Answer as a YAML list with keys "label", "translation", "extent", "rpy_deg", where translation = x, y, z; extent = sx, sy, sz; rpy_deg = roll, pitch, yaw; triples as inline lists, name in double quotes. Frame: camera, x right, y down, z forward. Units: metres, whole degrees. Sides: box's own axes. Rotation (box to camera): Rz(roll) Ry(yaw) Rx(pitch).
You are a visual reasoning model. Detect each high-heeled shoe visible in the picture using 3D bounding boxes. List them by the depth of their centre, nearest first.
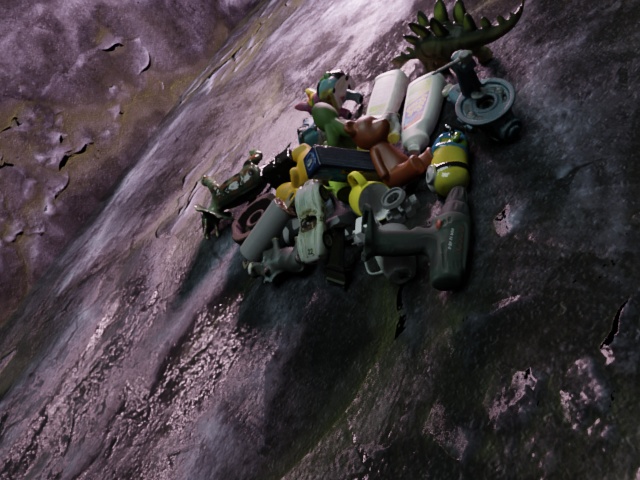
- label: "high-heeled shoe"
  translation: [-0.003, -0.004, 1.294]
  extent: [0.248, 0.086, 0.145]
  rpy_deg: [-43, 59, 37]

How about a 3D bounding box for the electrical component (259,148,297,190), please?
- label: "electrical component"
  translation: [-0.088, -0.193, 1.532]
  extent: [0.134, 0.114, 0.058]
  rpy_deg: [-31, 37, 25]

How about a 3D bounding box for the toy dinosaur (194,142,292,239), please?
- label: "toy dinosaur"
  translation: [-0.245, -0.165, 1.686]
  extent: [0.405, 0.131, 0.192]
  rpy_deg: [-34, 45, 8]

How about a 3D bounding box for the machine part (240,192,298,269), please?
- label: "machine part"
  translation: [-0.133, -0.020, 1.384]
  extent: [0.243, 0.079, 0.079]
  rpy_deg: [-53, 29, 17]

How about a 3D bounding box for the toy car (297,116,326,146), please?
- label: "toy car"
  translation: [-0.003, -0.305, 1.593]
  extent: [0.103, 0.109, 0.162]
  rpy_deg: [-4, 33, 16]

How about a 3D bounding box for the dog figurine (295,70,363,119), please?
- label: "dog figurine"
  translation: [0.008, -0.443, 1.662]
  extent: [0.219, 0.191, 0.108]
  rpy_deg: [16, 72, 38]

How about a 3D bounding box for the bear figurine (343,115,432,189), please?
- label: "bear figurine"
  translation: [0.155, -0.215, 1.206]
  extent: [0.132, 0.196, 0.120]
  rpy_deg: [-33, -5, 42]

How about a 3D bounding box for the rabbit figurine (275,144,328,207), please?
- label: "rabbit figurine"
  translation: [-0.047, -0.144, 1.450]
  extent: [0.173, 0.121, 0.162]
  rpy_deg: [-36, 46, 21]

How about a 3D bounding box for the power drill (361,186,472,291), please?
- label: "power drill"
  translation: [0.179, -0.017, 0.998]
  extent: [0.086, 0.207, 0.232]
  rpy_deg: [103, 175, -54]

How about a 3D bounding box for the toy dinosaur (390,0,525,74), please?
- label: "toy dinosaur"
  translation: [0.328, -0.489, 1.324]
  extent: [0.472, 0.198, 0.105]
  rpy_deg: [10, 64, 55]

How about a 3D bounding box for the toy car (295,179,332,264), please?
- label: "toy car"
  translation: [-0.018, -0.044, 1.219]
  extent: [0.073, 0.056, 0.201]
  rpy_deg: [-20, 65, 37]

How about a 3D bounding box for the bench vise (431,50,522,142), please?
- label: "bench vise"
  translation: [0.318, -0.308, 1.110]
  extent: [0.129, 0.240, 0.224]
  rpy_deg: [-33, 50, 12]

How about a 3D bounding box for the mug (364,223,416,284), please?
- label: "mug"
  translation: [0.137, 0.036, 1.054]
  extent: [0.109, 0.080, 0.107]
  rpy_deg: [-29, 43, 17]

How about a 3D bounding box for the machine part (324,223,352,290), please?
- label: "machine part"
  translation: [0.041, 0.031, 1.152]
  extent: [0.084, 0.039, 0.138]
  rpy_deg: [21, 108, 60]

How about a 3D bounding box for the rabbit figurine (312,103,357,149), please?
- label: "rabbit figurine"
  translation: [0.038, -0.287, 1.444]
  extent: [0.121, 0.170, 0.159]
  rpy_deg: [-38, 32, 11]

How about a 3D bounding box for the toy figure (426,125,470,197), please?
- label: "toy figure"
  translation: [0.276, -0.168, 1.128]
  extent: [0.089, 0.082, 0.180]
  rpy_deg: [-13, 41, 41]

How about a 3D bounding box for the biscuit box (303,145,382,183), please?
- label: "biscuit box"
  translation: [0.064, -0.172, 1.252]
  extent: [0.059, 0.202, 0.063]
  rpy_deg: [-48, 48, 47]

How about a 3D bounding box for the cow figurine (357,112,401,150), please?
- label: "cow figurine"
  translation: [0.139, -0.249, 1.355]
  extent: [0.167, 0.068, 0.098]
  rpy_deg: [-45, 17, 45]

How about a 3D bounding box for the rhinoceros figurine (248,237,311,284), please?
- label: "rhinoceros figurine"
  translation: [-0.094, 0.056, 1.306]
  extent: [0.190, 0.073, 0.112]
  rpy_deg: [-11, 56, 39]

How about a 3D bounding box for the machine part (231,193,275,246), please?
- label: "machine part"
  translation: [-0.174, -0.052, 1.525]
  extent: [0.179, 0.056, 0.179]
  rpy_deg: [-29, 34, 22]
